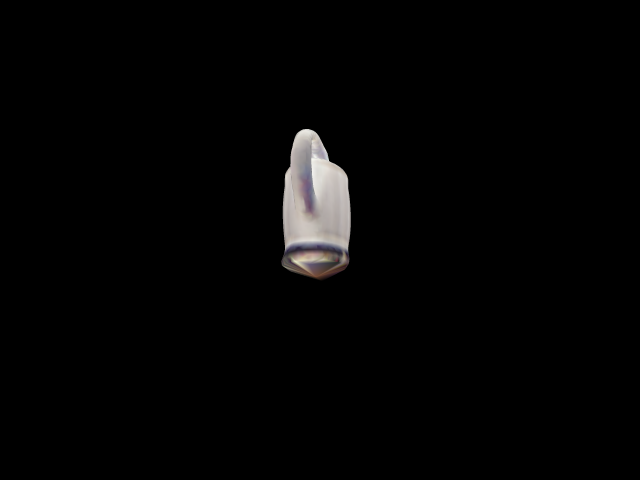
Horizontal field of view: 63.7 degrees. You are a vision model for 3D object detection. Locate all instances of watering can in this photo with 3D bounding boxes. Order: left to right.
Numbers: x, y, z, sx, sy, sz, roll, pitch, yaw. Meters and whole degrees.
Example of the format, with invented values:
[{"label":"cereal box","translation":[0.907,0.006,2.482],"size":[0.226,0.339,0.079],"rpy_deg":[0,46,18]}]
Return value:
[{"label":"watering can","translation":[0.003,-0.043,0.850],"size":[0.104,0.227,0.344],"rpy_deg":[-2,-14,10]}]
